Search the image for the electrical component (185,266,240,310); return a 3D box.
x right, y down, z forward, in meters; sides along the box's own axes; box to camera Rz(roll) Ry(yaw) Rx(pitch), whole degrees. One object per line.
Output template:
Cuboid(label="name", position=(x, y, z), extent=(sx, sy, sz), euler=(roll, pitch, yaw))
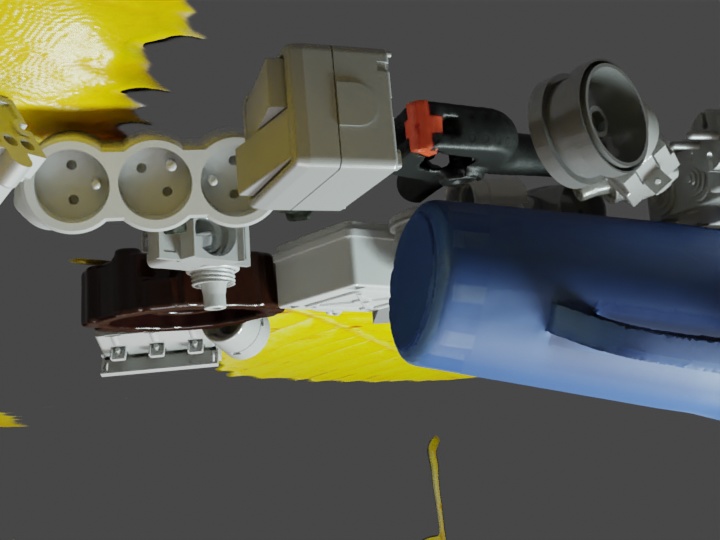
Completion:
Cuboid(label="electrical component", position=(-0.116, 0.000, 0.850), extent=(0.043, 0.062, 0.043), euler=(-5, 169, -1))

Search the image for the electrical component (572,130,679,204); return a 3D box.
Cuboid(label="electrical component", position=(0.165, -0.062, 0.679), extent=(0.062, 0.043, 0.043), euler=(-21, 170, -6))

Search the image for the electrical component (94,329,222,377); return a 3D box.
Cuboid(label="electrical component", position=(-0.209, 0.064, 1.117), extent=(0.121, 0.078, 0.063), euler=(-5, 140, 2))

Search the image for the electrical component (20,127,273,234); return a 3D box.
Cuboid(label="electrical component", position=(-0.117, -0.054, 0.607), extent=(0.138, 0.052, 0.073), euler=(-3, -167, -12))

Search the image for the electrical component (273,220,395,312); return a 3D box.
Cuboid(label="electrical component", position=(0.000, 0.000, 0.916), extent=(0.109, 0.056, 0.109), euler=(4, 166, -40))

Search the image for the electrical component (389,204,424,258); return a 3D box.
Cuboid(label="electrical component", position=(0.064, -0.022, 0.847), extent=(0.080, 0.051, 0.080), euler=(-5, 169, -1))

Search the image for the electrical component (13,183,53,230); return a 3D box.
Cuboid(label="electrical component", position=(-0.185, -0.045, 0.640), extent=(0.048, 0.048, 0.062), euler=(5, 172, -42))

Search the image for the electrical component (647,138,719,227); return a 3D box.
Cuboid(label="electrical component", position=(0.254, -0.062, 0.737), extent=(0.100, 0.048, 0.100), euler=(-1, 170, -19))

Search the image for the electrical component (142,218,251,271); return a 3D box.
Cuboid(label="electrical component", position=(-0.121, -0.023, 0.781), extent=(0.064, 0.042, 0.081), euler=(-14, 166, 43))

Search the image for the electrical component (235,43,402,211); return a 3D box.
Cuboid(label="electrical component", position=(-0.027, -0.067, 0.542), extent=(0.061, 0.061, 0.096), euler=(-1, 168, -22))

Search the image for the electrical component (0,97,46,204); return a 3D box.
Cuboid(label="electrical component", position=(-0.192, -0.053, 0.527), extent=(0.055, 0.066, 0.048), euler=(-46, 152, 19))

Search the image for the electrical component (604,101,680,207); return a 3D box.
Cuboid(label="electrical component", position=(0.152, -0.072, 0.623), extent=(0.048, 0.066, 0.055), euler=(-44, 151, 8))

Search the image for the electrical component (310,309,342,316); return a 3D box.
Cuboid(label="electrical component", position=(-0.043, 0.018, 1.025), extent=(0.062, 0.048, 0.048), euler=(7, 165, -21))

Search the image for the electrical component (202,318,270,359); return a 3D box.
Cuboid(label="electrical component", position=(-0.123, 0.055, 1.058), extent=(0.055, 0.055, 0.047), euler=(-9, 155, 20))

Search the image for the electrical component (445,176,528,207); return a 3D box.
Cuboid(label="electrical component", position=(0.089, -0.048, 0.756), extent=(0.046, 0.040, 0.040), euler=(-5, 170, -29))

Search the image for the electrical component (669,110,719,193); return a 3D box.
Cuboid(label="electrical component", position=(0.224, -0.077, 0.644), extent=(0.077, 0.047, 0.066), euler=(-1, 169, -16))

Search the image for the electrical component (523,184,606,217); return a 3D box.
Cuboid(label="electrical component", position=(0.130, -0.038, 0.810), extent=(0.079, 0.044, 0.077), euler=(1, 168, -27))
